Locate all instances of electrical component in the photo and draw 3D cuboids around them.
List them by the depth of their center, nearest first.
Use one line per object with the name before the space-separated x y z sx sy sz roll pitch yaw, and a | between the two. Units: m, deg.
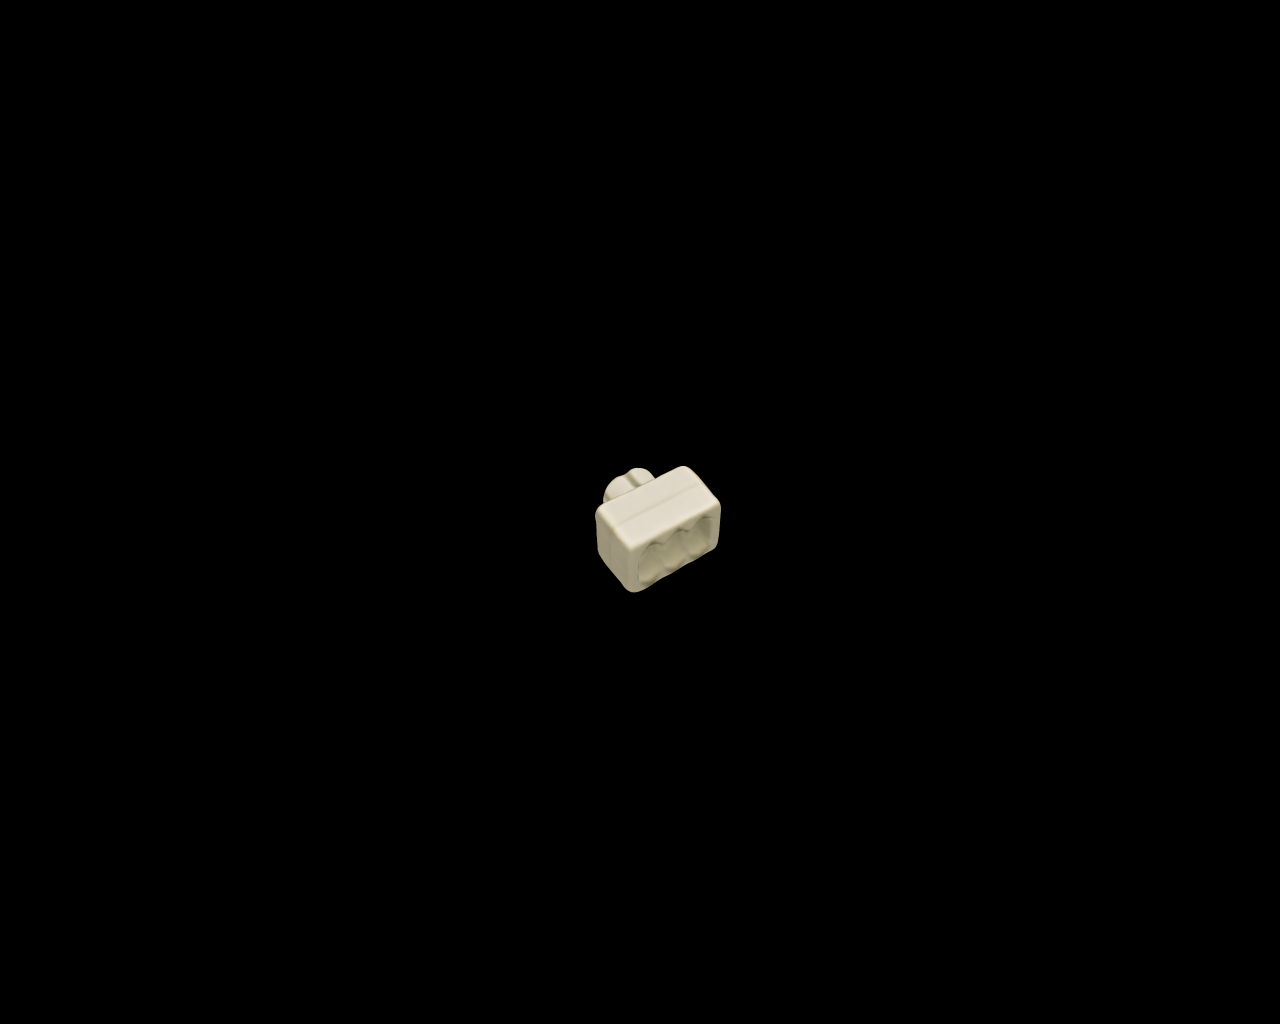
electrical component | 0.001 -0.003 0.650 0.066 0.077 0.047 -27 -33 -19
